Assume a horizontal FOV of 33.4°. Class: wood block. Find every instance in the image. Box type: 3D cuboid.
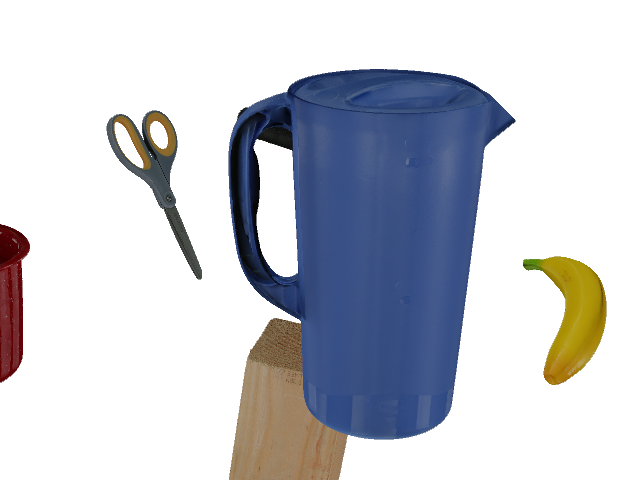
[{"bbox_3d":[-0.027,0.187,0.958,0.090,0.206,0.090,13,22,8],"label":"wood block"}]

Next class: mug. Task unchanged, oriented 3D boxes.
[{"bbox_3d":[-0.231,0.044,0.641,0.093,0.081,0.117,20,26,35],"label":"mug"}]

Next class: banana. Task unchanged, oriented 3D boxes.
[{"bbox_3d":[0.235,0.066,1.000,0.070,0.037,0.197,-26,24,18],"label":"banana"}]

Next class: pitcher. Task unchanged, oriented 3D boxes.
[{"bbox_3d":[0.032,0.008,0.733,0.149,0.243,0.144,17,25,37],"label":"pitcher"}]

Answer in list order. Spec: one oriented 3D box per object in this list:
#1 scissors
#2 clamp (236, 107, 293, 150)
[{"bbox_3d":[-0.167,-0.062,1.203,0.016,0.201,0.096,-19,20,44],"label":"scissors"},{"bbox_3d":[0.006,-0.083,0.925,0.120,0.039,0.172,-18,39,-18],"label":"clamp"}]
